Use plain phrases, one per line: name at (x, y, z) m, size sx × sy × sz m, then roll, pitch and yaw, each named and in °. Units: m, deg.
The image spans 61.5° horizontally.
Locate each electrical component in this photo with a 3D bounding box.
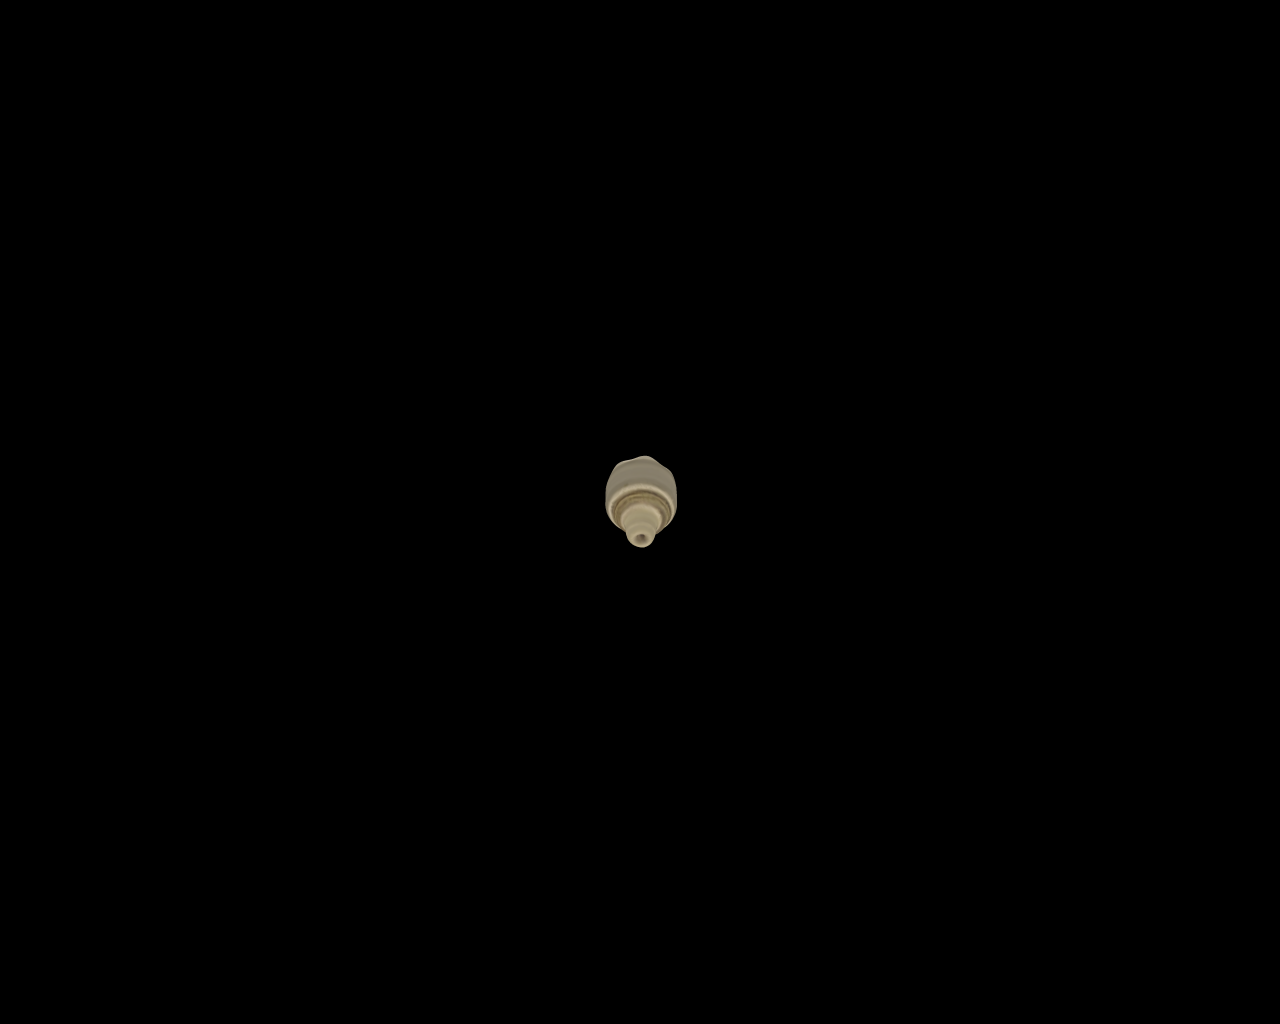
electrical component at (0.001, -0.003, 0.650) m, size 0.043 × 0.043 × 0.062 m, roll 0°, pitch 39°, yaw 0°
